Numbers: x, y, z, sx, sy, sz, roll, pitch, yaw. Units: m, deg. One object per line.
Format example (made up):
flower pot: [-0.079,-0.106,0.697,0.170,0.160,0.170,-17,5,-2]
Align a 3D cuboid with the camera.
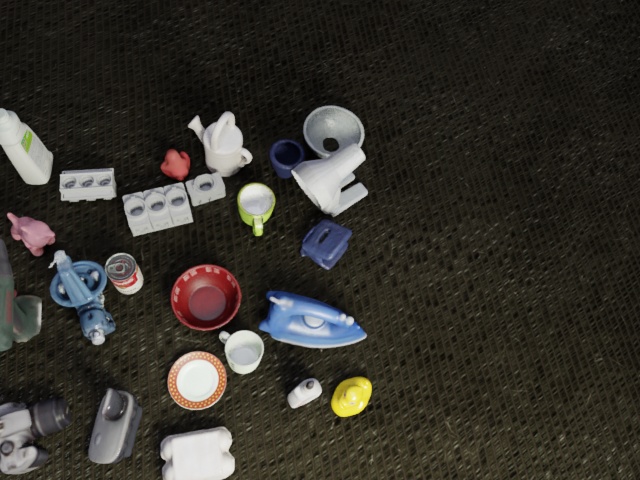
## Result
camera: [-0.589,0.390,1.178,0.137,0.101,0.143,-17,70,-14]

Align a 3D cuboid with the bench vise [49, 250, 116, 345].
bench vise: [-0.506,0.114,1.243,0.122,0.220,0.207,-40,77,-20]

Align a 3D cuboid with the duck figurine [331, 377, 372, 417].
duck figurine: [0.076,0.349,1.292,0.105,0.086,0.077,-37,76,-20]

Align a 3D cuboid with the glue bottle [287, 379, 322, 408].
glue bottle: [-0.029,0.326,1.240,0.078,0.173,0.037,-26,72,-17]

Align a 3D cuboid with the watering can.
watering can: [-0.252,-0.252,1.447,0.173,0.194,0.101,9,66,-3]

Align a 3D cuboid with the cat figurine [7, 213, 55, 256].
cat figurine: [-0.674,-0.021,1.334,0.127,0.118,0.067,35,67,8]

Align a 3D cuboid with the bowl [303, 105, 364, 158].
bowl: [0.034,-0.278,1.562,0.167,0.075,0.167,3,67,-6]

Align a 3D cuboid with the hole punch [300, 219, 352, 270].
hole punch: [0.013,0.005,1.428,0.101,0.091,0.109,35,67,8]

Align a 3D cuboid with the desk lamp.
desk lamp: [0.030,-0.150,1.430,0.203,0.213,0.118,-34,75,-19]

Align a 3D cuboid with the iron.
iron: [-0.006,0.179,1.324,0.258,0.141,0.118,12,66,-2]

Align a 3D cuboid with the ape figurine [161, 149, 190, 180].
ape figurine: [-0.371,-0.200,1.465,0.078,0.092,0.076,-17,70,-14]

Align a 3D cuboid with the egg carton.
egg carton: [-0.258,0.459,1.210,0.150,0.069,0.107,-8,68,-11]

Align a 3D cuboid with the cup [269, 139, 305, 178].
cup: [-0.079,-0.195,1.500,0.117,0.095,0.092,44,69,12]

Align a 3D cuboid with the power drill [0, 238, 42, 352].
power drill: [-0.666,0.132,1.220,0.076,0.208,0.229,-6,68,-10]

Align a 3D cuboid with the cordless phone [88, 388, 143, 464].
cordless phone: [-0.429,0.374,1.160,0.094,0.185,0.147,6,66,-4]
